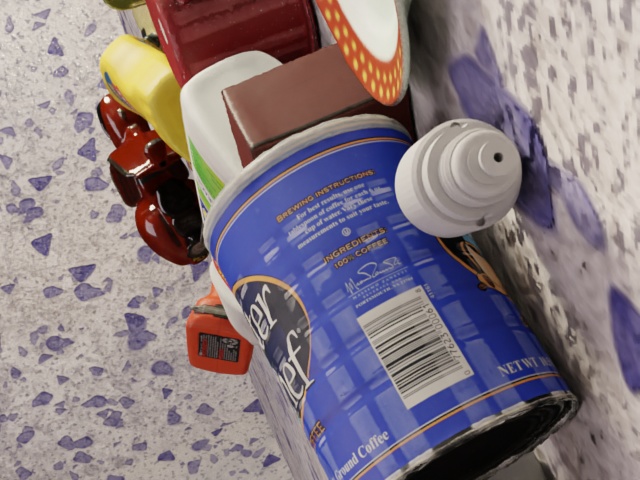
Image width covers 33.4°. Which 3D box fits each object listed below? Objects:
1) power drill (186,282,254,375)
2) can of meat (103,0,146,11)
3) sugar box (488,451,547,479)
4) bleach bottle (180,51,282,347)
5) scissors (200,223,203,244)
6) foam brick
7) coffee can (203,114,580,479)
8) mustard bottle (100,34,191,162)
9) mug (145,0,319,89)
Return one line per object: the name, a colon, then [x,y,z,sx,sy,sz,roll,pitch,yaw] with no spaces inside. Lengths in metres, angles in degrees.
power drill: [-0.074,0.019,0.941,0.184,0.057,0.187,98,179,-62]
can of meat: [-0.143,-0.235,0.866,0.084,0.102,0.057,-124,16,-48]
sugar box: [0.087,0.151,0.584,0.093,0.048,0.176,67,168,-1]
bleach bottle: [-0.033,0.003,0.663,0.103,0.068,0.251,50,158,26]
scissors: [-0.091,-0.103,0.919,0.096,0.016,0.202,-104,23,-48]
foam brick: [0.000,-0.052,0.507,0.053,0.078,0.051,76,167,-45]
coffee can: [0.026,0.034,0.444,0.140,0.102,0.103,60,169,24]
mustard bottle: [-0.128,-0.120,0.857,0.096,0.058,0.192,41,179,-36]
mug: [-0.054,-0.137,0.616,0.117,0.081,0.093,116,131,-79]
